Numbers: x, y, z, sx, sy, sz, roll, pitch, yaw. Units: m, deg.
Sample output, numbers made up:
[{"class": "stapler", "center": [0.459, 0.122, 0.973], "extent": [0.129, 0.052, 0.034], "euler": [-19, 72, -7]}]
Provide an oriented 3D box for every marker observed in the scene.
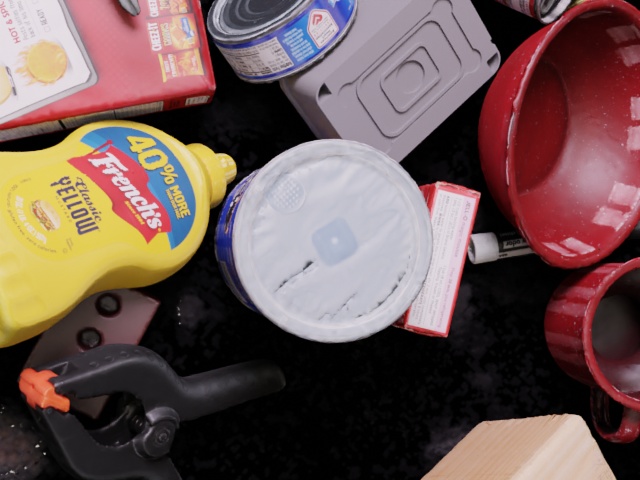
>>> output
[{"class": "marker", "center": [0.155, -0.003, 0.689], "extent": [0.121, 0.020, 0.020], "euler": [-8, 91, -9]}]

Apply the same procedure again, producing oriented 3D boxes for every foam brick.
[{"class": "foam brick", "center": [-0.134, 0.057, 0.625], "extent": [0.053, 0.051, 0.078], "euler": [28, 85, -9]}]

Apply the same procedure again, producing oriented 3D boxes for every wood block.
[{"class": "wood block", "center": [0.078, 0.194, 0.598], "extent": [0.205, 0.091, 0.090], "euler": [-35, 98, -34]}]

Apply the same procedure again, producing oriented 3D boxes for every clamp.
[{"class": "clamp", "center": [-0.098, 0.115, 0.604], "extent": [0.171, 0.039, 0.120], "euler": [18, 87, -43]}]

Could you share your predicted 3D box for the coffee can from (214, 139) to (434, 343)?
[{"class": "coffee can", "center": [-0.004, 0.001, 0.601], "extent": [0.102, 0.140, 0.103], "euler": [0, 90, -10]}]

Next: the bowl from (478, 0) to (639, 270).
[{"class": "bowl", "center": [0.146, -0.066, 0.649], "extent": [0.161, 0.055, 0.162], "euler": [-13, 110, -39]}]

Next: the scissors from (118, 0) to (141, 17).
[{"class": "scissors", "center": [-0.159, -0.209, 0.548], "extent": [0.096, 0.016, 0.202], "euler": [-12, 96, -15]}]

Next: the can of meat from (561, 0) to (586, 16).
[{"class": "can of meat", "center": [0.187, -0.200, 0.676], "extent": [0.102, 0.057, 0.084], "euler": [-23, 92, -9]}]

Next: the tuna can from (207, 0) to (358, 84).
[{"class": "tuna can", "center": [-0.023, -0.134, 0.624], "extent": [0.086, 0.086, 0.033], "euler": [-43, 129, -7]}]

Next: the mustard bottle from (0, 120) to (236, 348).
[{"class": "mustard bottle", "center": [-0.118, -0.017, 0.590], "extent": [0.191, 0.058, 0.096], "euler": [-24, 79, -46]}]

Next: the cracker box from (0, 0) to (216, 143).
[{"class": "cracker box", "center": [-0.179, -0.141, 0.609], "extent": [0.213, 0.072, 0.164], "euler": [-12, 90, -8]}]

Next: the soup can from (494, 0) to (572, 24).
[{"class": "soup can", "center": [0.104, -0.180, 0.636], "extent": [0.102, 0.068, 0.068], "euler": [30, 84, 23]}]

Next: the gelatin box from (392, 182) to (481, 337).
[{"class": "gelatin box", "center": [0.064, 0.011, 0.647], "extent": [0.030, 0.073, 0.089], "euler": [13, 88, -9]}]

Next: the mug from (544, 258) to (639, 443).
[{"class": "mug", "center": [0.189, 0.067, 0.663], "extent": [0.093, 0.081, 0.117], "euler": [6, 89, -10]}]
